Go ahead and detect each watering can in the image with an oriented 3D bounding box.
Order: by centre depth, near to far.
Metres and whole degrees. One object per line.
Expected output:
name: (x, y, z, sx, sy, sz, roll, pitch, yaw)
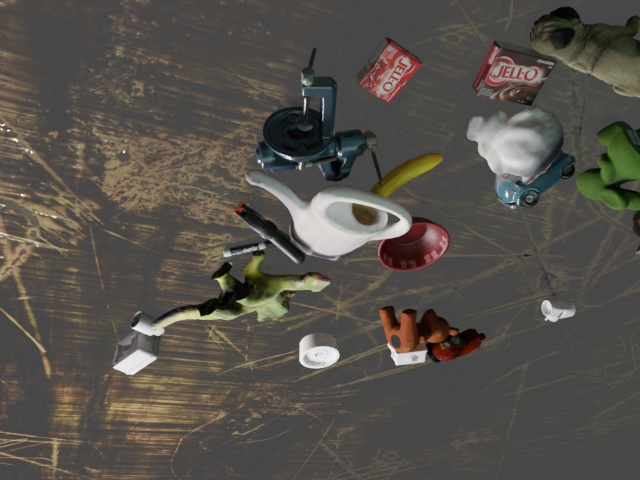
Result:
watering can: (0.003, -0.050, 0.994, 0.347, 0.106, 0.220, 13, -27, -19)

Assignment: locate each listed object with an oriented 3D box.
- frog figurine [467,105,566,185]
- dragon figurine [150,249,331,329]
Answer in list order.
frog figurine: (0.350, -0.187, 0.937, 0.160, 0.135, 0.124, 34, 28, 5)
dragon figurine: (-0.167, 0.153, 1.215, 0.407, 0.125, 0.239, -26, -38, 17)
